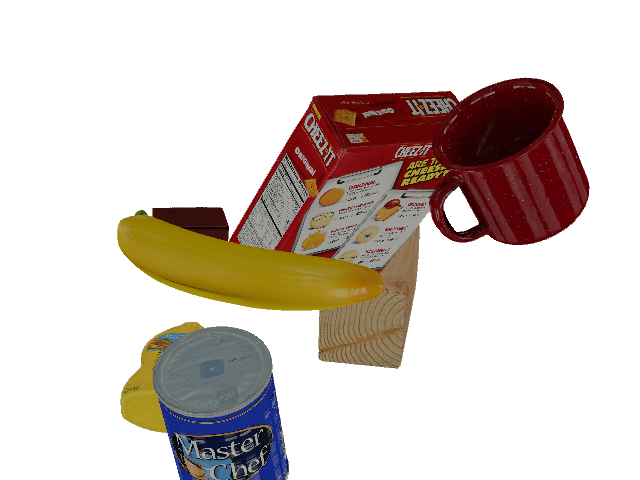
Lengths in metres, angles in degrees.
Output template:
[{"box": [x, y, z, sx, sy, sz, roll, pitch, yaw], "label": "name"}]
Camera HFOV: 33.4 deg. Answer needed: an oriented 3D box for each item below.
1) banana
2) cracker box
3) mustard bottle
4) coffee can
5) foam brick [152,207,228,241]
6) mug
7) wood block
[{"box": [-0.060, 0.011, 0.674, 0.198, 0.037, 0.069, 16, 35, 27], "label": "banana"}, {"box": [0.025, -0.042, 0.985, 0.163, 0.072, 0.214, -8, -33, -37], "label": "cracker box"}, {"box": [-0.166, 0.149, 1.254, 0.096, 0.058, 0.191, 5, 25, 4], "label": "mustard bottle"}, {"box": [-0.086, 0.162, 0.948, 0.103, 0.140, 0.103, -4, 39, 3], "label": "coffee can"}, {"box": [-0.139, -0.002, 1.129, 0.078, 0.051, 0.053, -1, 25, -11], "label": "foam brick"}, {"box": [0.126, -0.044, 0.734, 0.117, 0.081, 0.093, -40, 35, -10], "label": "mug"}, {"box": [0.059, 0.054, 1.207, 0.091, 0.090, 0.206, 5, 23, 8], "label": "wood block"}]
